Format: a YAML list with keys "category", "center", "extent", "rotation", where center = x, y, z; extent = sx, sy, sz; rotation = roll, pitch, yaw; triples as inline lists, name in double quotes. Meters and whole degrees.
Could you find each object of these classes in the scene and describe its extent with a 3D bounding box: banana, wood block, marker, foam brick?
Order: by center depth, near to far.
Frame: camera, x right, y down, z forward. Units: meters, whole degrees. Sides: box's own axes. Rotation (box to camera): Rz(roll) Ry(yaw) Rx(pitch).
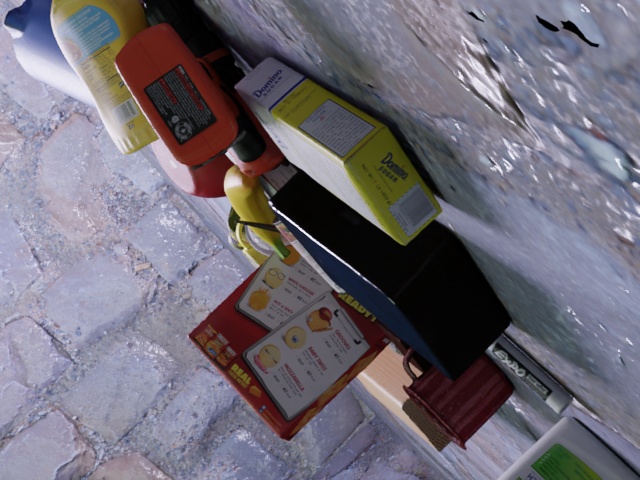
- category: "marker"
  center: [0.169, 0.103, 0.930]
  extent: [0.121, 0.020, 0.020]
  rotation: [44, 173, 24]
- category: "banana"
  center: [-0.070, -0.043, 1.143]
  extent: [0.070, 0.037, 0.197]
  rotation: [36, 169, 22]
- category: "foam brick"
  center: [0.108, 0.103, 1.161]
  extent: [0.078, 0.053, 0.051]
  rotation: [50, 173, -35]
- category: "wood block"
  center: [0.117, 0.177, 1.378]
  extent: [0.090, 0.091, 0.206]
  rotation: [50, 173, -23]

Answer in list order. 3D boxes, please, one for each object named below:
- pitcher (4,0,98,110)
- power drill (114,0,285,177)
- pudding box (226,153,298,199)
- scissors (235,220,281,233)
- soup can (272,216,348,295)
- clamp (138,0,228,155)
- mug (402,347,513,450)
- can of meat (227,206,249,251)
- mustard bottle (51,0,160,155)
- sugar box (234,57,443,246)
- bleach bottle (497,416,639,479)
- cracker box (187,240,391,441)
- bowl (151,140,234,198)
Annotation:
- category: "pitcher"
  center: [-0.254, -0.219, 1.261]
  extent: [0.243, 0.149, 0.145]
  rotation: [33, 150, 51]
- category: "power drill"
  center: [-0.101, -0.130, 0.866]
  extent: [0.184, 0.057, 0.187]
  rotation: [55, -168, -2]
- category: "pudding box"
  center: [-0.053, -0.075, 1.169]
  extent: [0.113, 0.039, 0.090]
  rotation: [45, 172, -10]
- category: "scissors"
  center: [-0.007, 0.001, 1.126]
  extent: [0.096, 0.016, 0.201]
  rotation: [31, -167, 19]
- category: "soup can"
  center: [0.011, -0.003, 1.071]
  extent: [0.102, 0.068, 0.068]
  rotation: [47, 173, -10]
- category: "clamp"
  center: [-0.134, -0.158, 1.006]
  extent: [0.120, 0.039, 0.171]
  rotation: [28, 146, 27]
- category: "mug"
  center: [0.139, 0.150, 1.118]
  extent: [0.117, 0.081, 0.093]
  rotation: [46, 173, 1]
- category: "can of meat"
  center: [-0.076, -0.015, 1.464]
  extent: [0.102, 0.057, 0.084]
  rotation: [14, 167, 2]
- category: "mustard bottle"
  center: [-0.190, -0.177, 0.964]
  extent: [0.096, 0.058, 0.191]
  rotation: [-20, 104, 44]
- category: "sugar box"
  center: [0.010, -0.070, 0.790]
  extent: [0.093, 0.048, 0.176]
  rotation: [52, 175, -39]
- category: "bleach bottle"
  center: [0.171, 0.280, 0.962]
  extent: [0.103, 0.250, 0.068]
  rotation: [43, 173, 27]
- category: "cracker box"
  center: [-0.019, 0.101, 1.241]
  extent: [0.164, 0.213, 0.072]
  rotation: [45, 175, 17]
- category: "bowl"
  center: [-0.158, -0.108, 1.300]
  extent: [0.162, 0.055, 0.162]
  rotation: [44, 157, 24]
